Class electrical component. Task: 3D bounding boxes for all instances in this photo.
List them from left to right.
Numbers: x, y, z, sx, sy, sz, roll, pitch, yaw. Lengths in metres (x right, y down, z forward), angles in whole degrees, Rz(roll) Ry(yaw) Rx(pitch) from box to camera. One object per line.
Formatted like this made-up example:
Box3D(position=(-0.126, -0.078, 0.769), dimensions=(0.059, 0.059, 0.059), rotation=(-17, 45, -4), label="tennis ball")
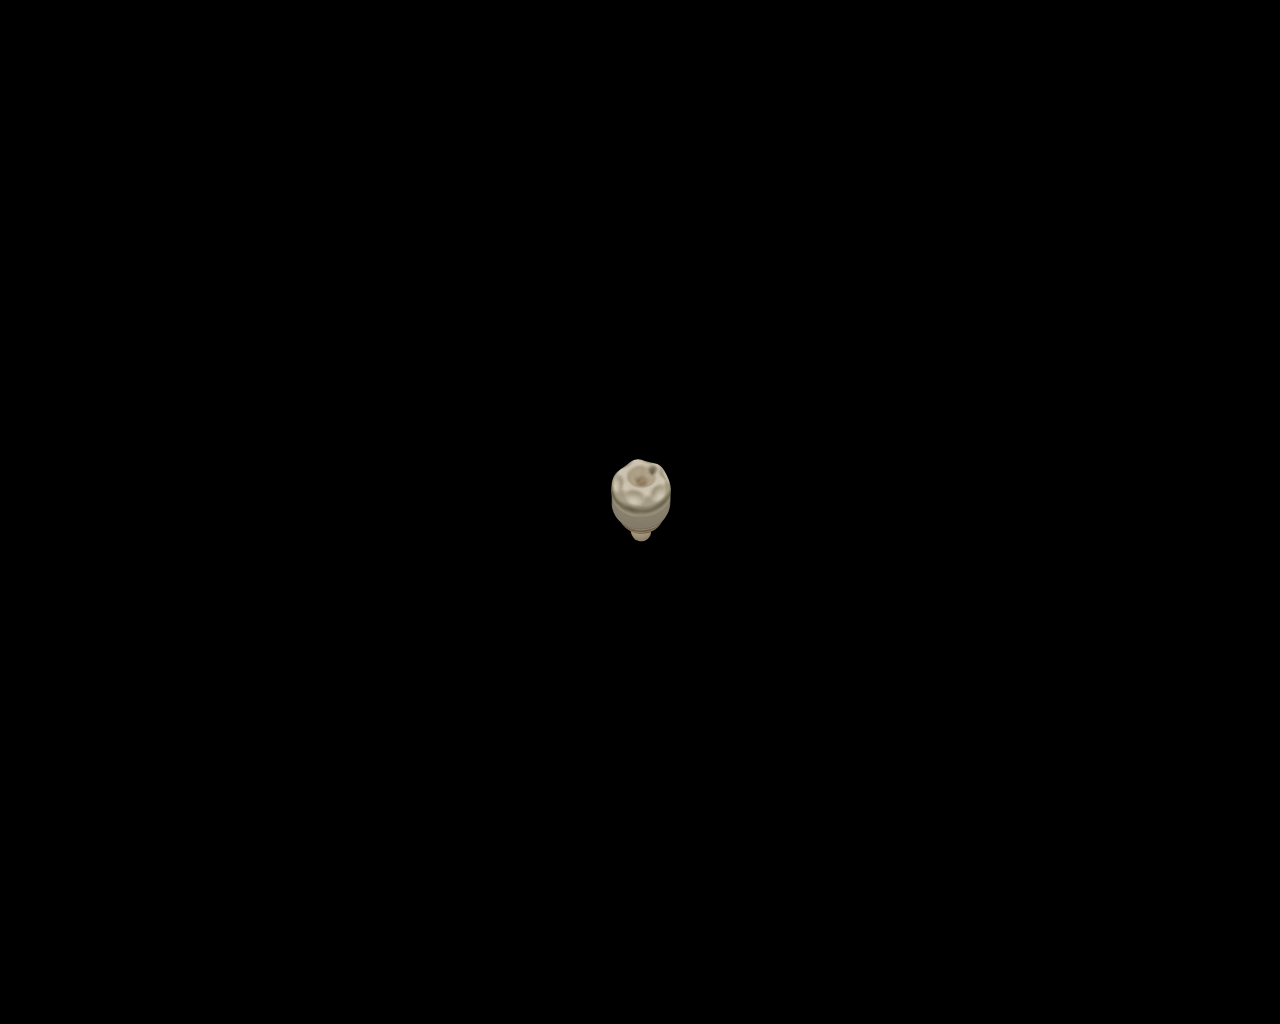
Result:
Box3D(position=(0.001, -0.003, 0.650), dimensions=(0.035, 0.035, 0.061), rotation=(0, -38, 0), label="electrical component")
